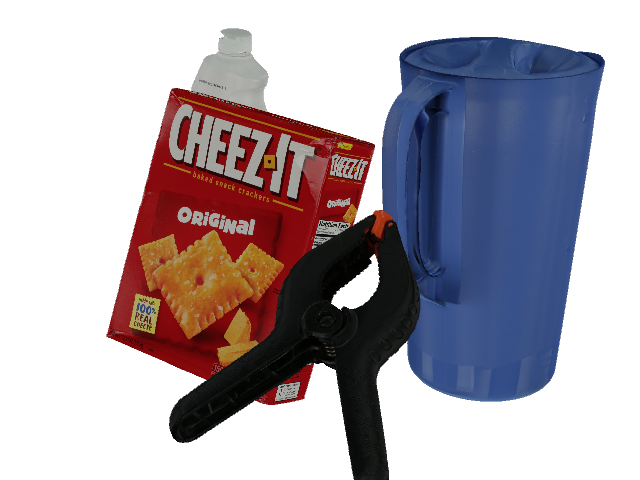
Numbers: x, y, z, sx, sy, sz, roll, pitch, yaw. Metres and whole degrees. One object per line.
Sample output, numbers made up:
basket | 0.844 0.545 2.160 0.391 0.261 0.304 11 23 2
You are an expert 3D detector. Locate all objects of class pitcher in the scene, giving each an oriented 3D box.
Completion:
pitcher | 0.110 -0.013 0.736 0.149 0.243 0.145 0 21 -1

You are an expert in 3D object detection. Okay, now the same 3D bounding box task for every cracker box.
cracker box | -0.068 0.003 0.848 0.164 0.214 0.072 19 8 28

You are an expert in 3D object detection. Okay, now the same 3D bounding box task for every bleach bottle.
bleach bottle | -0.081 -0.077 1.035 0.103 0.251 0.068 19 28 27

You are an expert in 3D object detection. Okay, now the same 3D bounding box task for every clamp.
clamp | 0.012 0.060 0.569 0.120 0.171 0.039 26 -26 21
